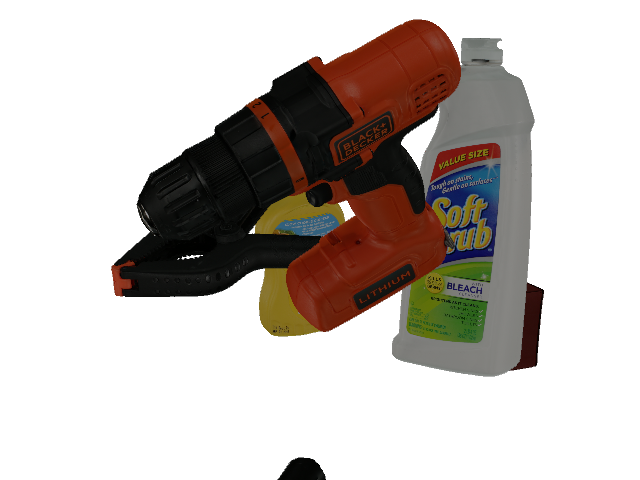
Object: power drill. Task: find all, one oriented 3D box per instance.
[{"bbox_3d":[0.001,-0.020,0.606,0.184,0.057,0.187,-29,-31,-6],"label":"power drill"}]

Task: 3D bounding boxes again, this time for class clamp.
[{"bbox_3d":[-0.078,-0.002,0.895,0.209,0.036,0.165,-15,34,-21],"label":"clamp"}]

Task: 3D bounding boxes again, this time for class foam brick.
[{"bbox_3d":[0.171,0.078,1.003,0.051,0.078,0.053,-7,18,-28],"label":"foam brick"}]

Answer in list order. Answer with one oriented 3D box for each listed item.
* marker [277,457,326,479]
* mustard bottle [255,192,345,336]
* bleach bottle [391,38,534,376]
[{"bbox_3d":[-0.028,0.120,0.418,0.020,0.020,0.121,0,20,26],"label":"marker"},{"bbox_3d":[-0.021,0.002,1.124,0.096,0.192,0.058,-10,22,-18],"label":"mustard bottle"},{"bbox_3d":[0.110,-0.028,0.818,0.103,0.251,0.067,8,13,31],"label":"bleach bottle"}]
